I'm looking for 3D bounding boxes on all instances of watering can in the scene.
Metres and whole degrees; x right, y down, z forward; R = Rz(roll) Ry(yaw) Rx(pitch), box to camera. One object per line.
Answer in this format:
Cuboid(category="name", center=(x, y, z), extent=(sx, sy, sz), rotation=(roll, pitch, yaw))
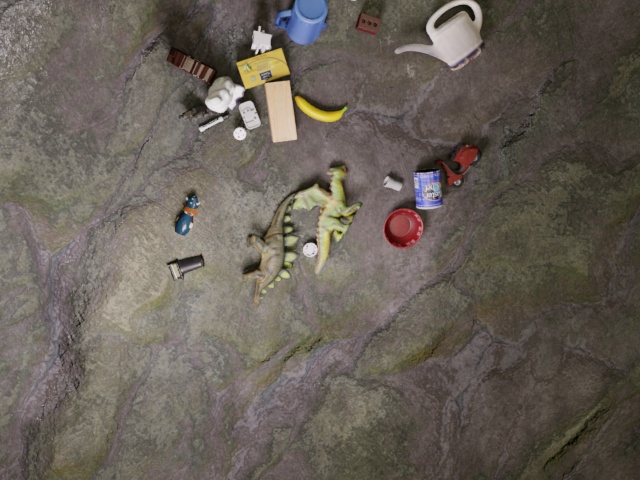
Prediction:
Cuboid(category="watering can", center=(0.455, -0.713, 1.866), extent=(0.348, 0.222, 0.105), rotation=(-38, 15, 0))

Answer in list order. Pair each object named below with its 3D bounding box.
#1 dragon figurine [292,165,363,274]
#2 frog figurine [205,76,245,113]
Cuboid(category="dragon figurine", center=(0.006, -0.098, 1.944), extent=(0.242, 0.411, 0.122), rotation=(32, -2, -4))
Cuboid(category="frog figurine", center=(-0.351, -0.498, 1.784), extent=(0.136, 0.122, 0.162), rotation=(-25, 6, 37))
